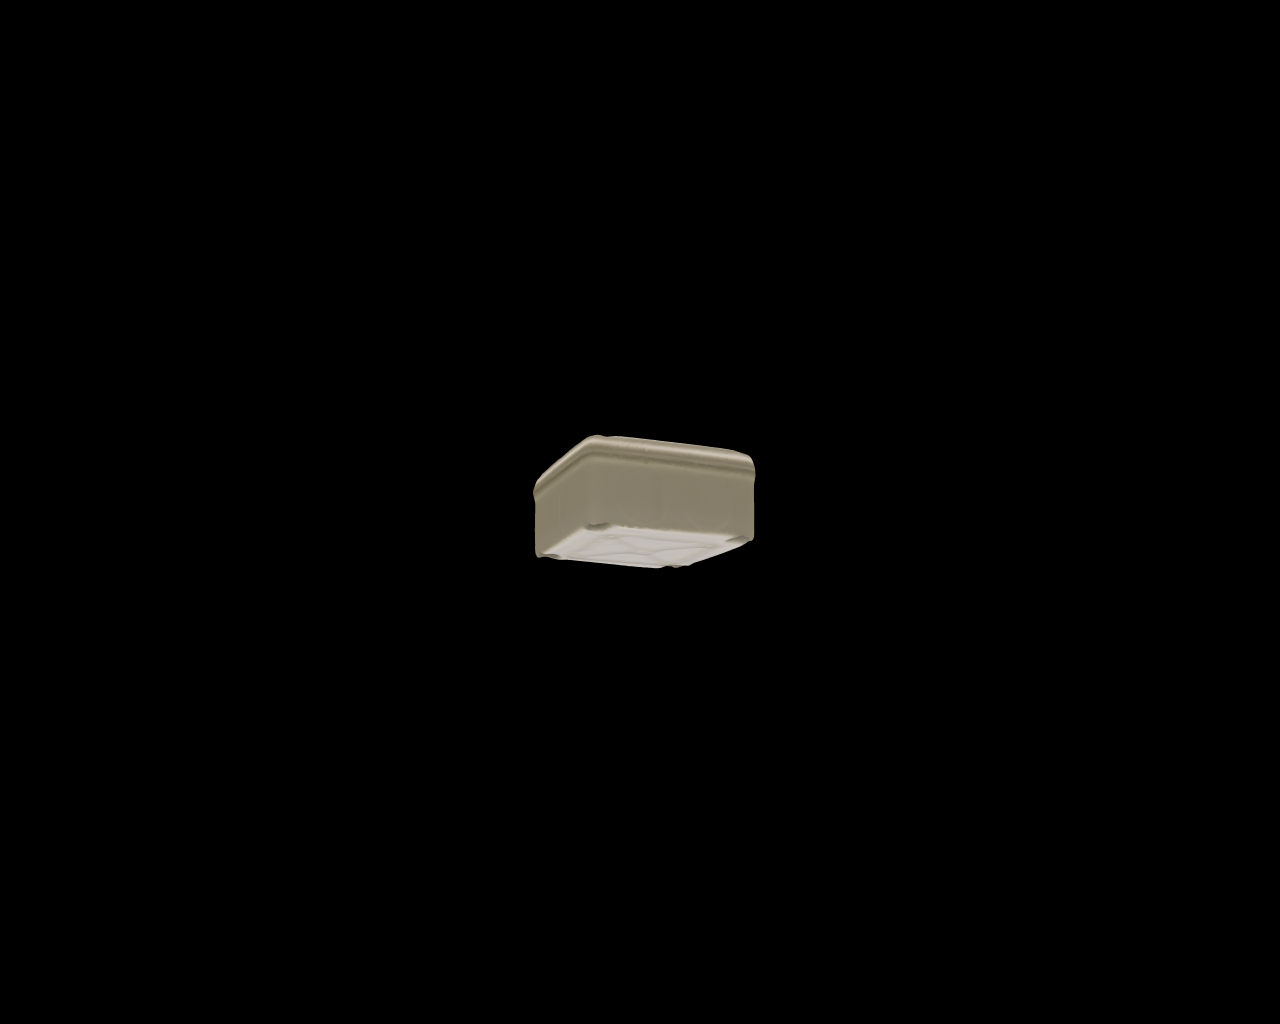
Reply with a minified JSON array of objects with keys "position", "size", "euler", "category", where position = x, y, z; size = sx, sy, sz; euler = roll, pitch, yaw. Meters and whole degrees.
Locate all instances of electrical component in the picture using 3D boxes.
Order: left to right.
[{"position":[0.001,-0.003,0.650],"size":[0.109,0.056,0.108],"euler":[6,-15,-23],"category":"electrical component"}]
